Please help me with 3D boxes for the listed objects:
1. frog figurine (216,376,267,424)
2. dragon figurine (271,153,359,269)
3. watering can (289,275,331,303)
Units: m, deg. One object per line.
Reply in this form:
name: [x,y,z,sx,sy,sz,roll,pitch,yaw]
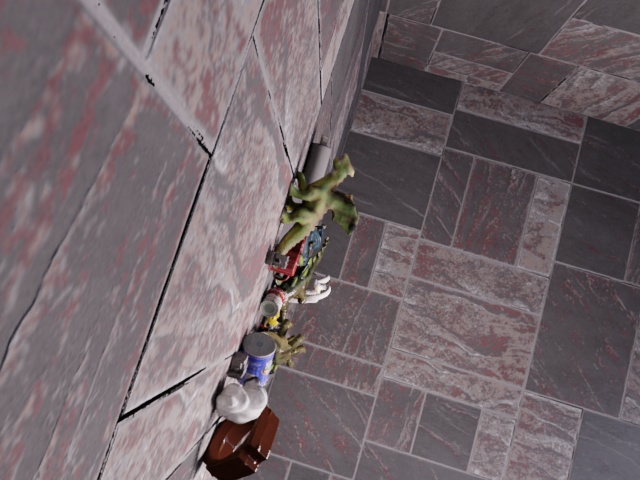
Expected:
frog figurine: [-0.213,0.440,1.386,0.158,0.137,0.123,98,-15,-84]
dragon figurine: [0.005,-0.082,1.632,0.122,0.243,0.410,-116,-140,-87]
watering can: [-0.061,0.216,2.309,0.350,0.224,0.103,-59,148,-79]
